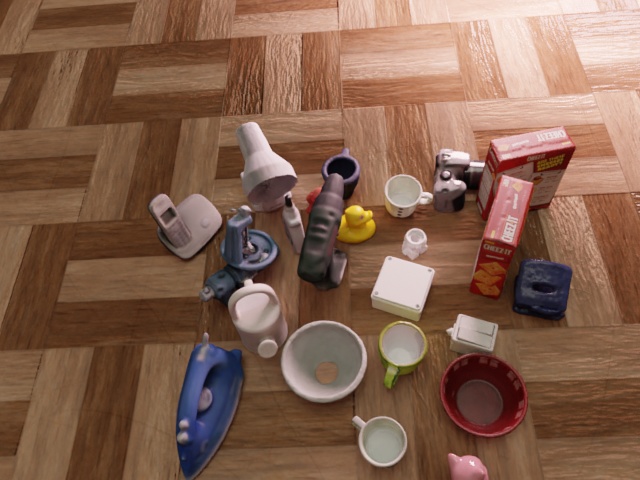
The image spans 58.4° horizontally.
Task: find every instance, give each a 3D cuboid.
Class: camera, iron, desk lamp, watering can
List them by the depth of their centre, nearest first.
[{"bbox_3d":[-0.227,0.308,1.076,0.118,0.141,0.258,5,58,8],"label":"iron"},{"bbox_3d":[-0.121,0.151,1.136,0.101,0.194,0.172,-38,62,-18],"label":"watering can"},{"bbox_3d":[-0.133,-0.154,1.321,0.118,0.214,0.203,-22,58,-9],"label":"desk lamp"},{"bbox_3d":[0.336,-0.148,1.342,0.136,0.101,0.143,4,58,8],"label":"camera"}]

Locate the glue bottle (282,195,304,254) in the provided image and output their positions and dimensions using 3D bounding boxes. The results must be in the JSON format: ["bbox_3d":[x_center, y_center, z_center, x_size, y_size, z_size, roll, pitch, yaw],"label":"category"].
[{"bbox_3d":[-0.061,-0.043,1.267,0.037,0.173,0.078,-21,58,-8],"label":"glue bottle"}]

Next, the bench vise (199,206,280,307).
[{"bbox_3d":[-0.167,0.040,1.196,0.121,0.220,0.207,16,60,15],"label":"bench vise"}]

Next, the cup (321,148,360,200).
[{"bbox_3d":[0.054,-0.152,1.374,0.091,0.095,0.118,6,58,9],"label":"cup"}]

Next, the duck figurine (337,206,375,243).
[{"bbox_3d":[0.074,-0.044,1.308,0.104,0.086,0.077,-4,57,2],"label":"duck figurine"}]

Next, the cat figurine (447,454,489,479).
[{"bbox_3d":[0.262,0.425,0.971,0.067,0.118,0.127,-18,58,-6],"label":"cat figurine"}]

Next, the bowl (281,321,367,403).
[{"bbox_3d":[0.009,0.249,1.132,0.167,0.075,0.167,-2,57,4],"label":"bowl"}]

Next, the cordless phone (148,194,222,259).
[{"bbox_3d":[-0.308,-0.058,1.292,0.094,0.185,0.148,28,64,21],"label":"cordless phone"}]

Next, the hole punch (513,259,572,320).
[{"bbox_3d":[0.457,0.102,1.177,0.108,0.091,0.101,9,59,11],"label":"hole punch"}]

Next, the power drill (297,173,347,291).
[{"bbox_3d":[0.011,0.004,1.209,0.075,0.209,0.230,10,59,11],"label":"power drill"}]

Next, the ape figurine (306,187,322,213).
[{"bbox_3d":[0.002,-0.091,1.341,0.076,0.092,0.077,-12,57,-2],"label":"ape figurine"}]
